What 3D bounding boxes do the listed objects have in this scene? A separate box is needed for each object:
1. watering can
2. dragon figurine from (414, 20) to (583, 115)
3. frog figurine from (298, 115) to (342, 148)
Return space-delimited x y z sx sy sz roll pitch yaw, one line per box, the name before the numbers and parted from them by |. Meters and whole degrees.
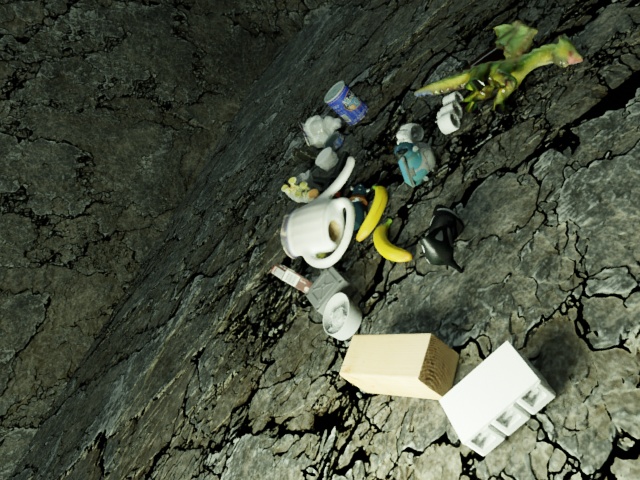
watering can | 0.004 -0.073 1.457 0.223 0.355 0.102 -12 -36 31
dragon figurine | 0.449 -0.455 1.320 0.413 0.245 0.120 20 -16 43
frog figurine | 0.012 -0.439 2.036 0.159 0.140 0.120 -23 -33 6
